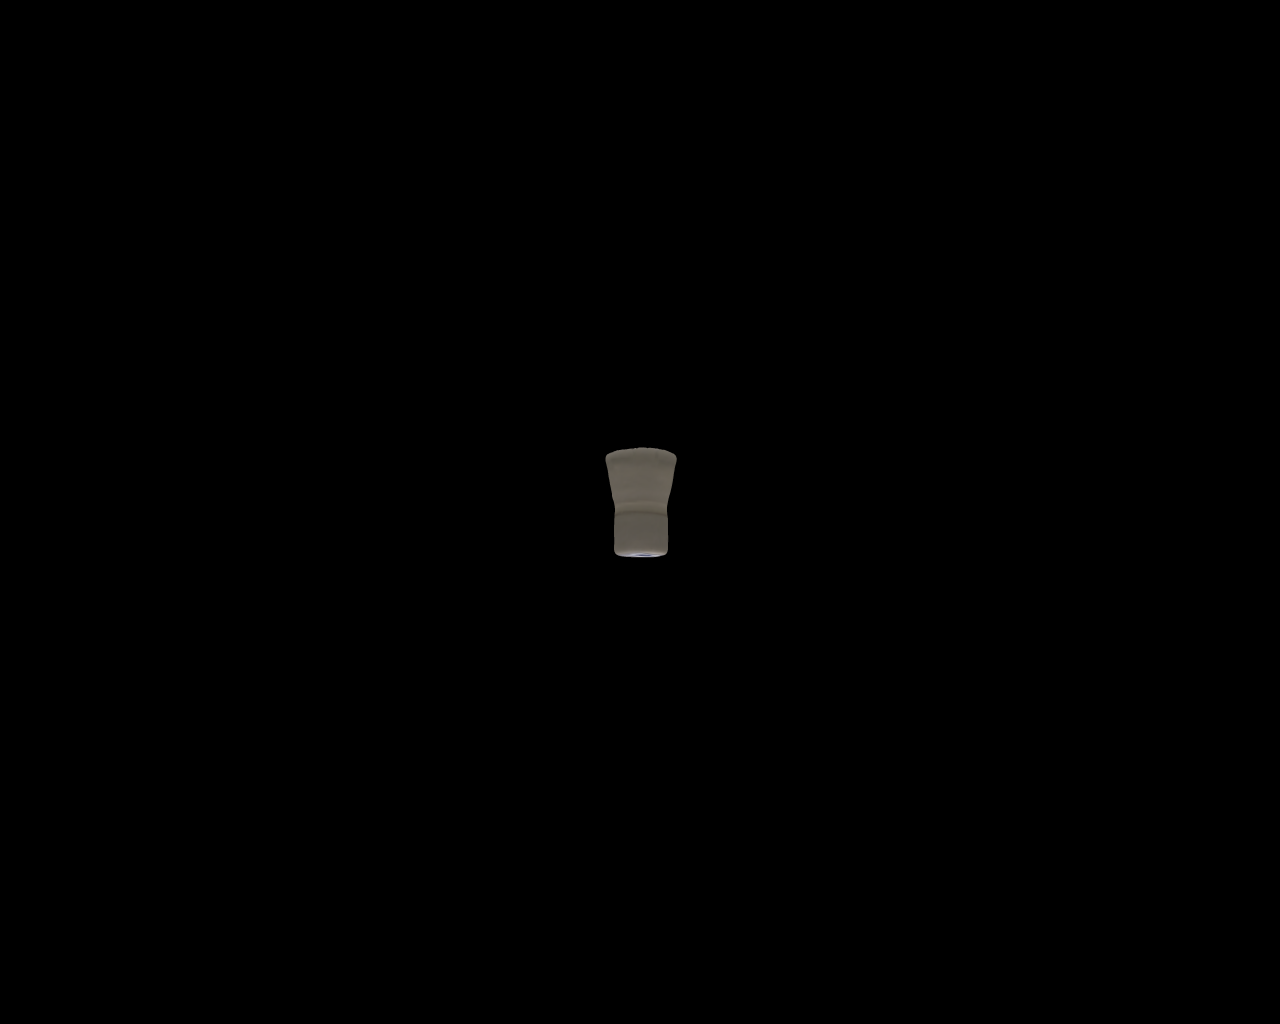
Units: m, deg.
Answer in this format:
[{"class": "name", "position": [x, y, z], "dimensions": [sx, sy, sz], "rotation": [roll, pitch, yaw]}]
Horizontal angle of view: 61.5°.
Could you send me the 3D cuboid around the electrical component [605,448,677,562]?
[{"class": "electrical component", "position": [0.001, -0.003, 0.650], "dimensions": [0.044, 0.065, 0.044], "rotation": [0, -8, 0]}]
